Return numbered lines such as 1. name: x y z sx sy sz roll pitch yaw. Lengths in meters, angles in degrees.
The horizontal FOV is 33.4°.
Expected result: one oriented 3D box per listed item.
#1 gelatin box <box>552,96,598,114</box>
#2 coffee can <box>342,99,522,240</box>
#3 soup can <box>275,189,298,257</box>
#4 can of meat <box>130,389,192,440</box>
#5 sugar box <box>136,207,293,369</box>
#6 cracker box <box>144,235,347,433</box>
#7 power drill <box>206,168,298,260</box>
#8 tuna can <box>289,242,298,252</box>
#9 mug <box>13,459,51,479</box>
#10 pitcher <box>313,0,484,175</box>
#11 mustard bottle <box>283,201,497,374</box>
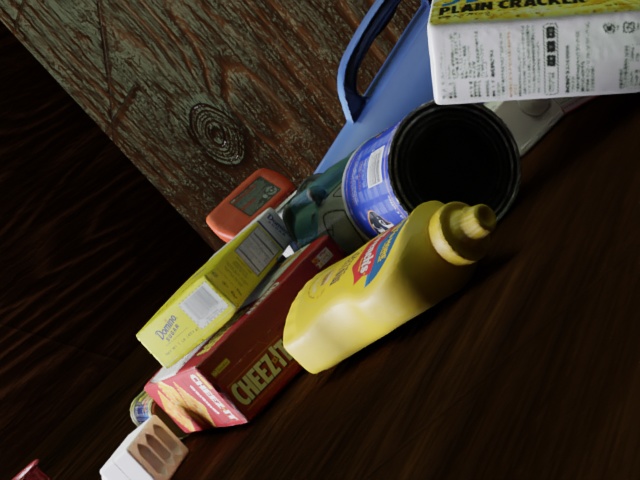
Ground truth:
1. gelatin box: 0.241 -0.150 0.892 0.073 0.030 0.089 -45 5 -25
2. coffee can: 0.083 -0.047 0.833 0.102 0.103 0.140 -43 5 -12
3. soup can: -0.007 0.001 1.133 0.068 0.102 0.068 -43 5 4
4. can of meat: -0.138 0.158 1.087 0.102 0.057 0.084 -45 8 -21
5. sugar box: -0.087 0.037 0.945 0.093 0.048 0.176 -39 8 24
6. cracker box: -0.061 0.092 0.959 0.164 0.072 0.214 -45 7 -23
7. power drill: -0.074 0.022 1.236 0.184 0.057 0.187 -46 -30 -23
8. tuna can: 0.006 0.010 1.055 0.034 0.086 0.086 -43 4 13
9. mug: -0.296 0.287 1.068 0.117 0.081 0.093 -40 6 27
10. pitcher: 0.091 -0.127 1.055 0.243 0.149 0.145 -54 -22 0
11. mustard bottle: 0.052 0.023 0.725 0.192 0.058 0.096 -36 11 49
